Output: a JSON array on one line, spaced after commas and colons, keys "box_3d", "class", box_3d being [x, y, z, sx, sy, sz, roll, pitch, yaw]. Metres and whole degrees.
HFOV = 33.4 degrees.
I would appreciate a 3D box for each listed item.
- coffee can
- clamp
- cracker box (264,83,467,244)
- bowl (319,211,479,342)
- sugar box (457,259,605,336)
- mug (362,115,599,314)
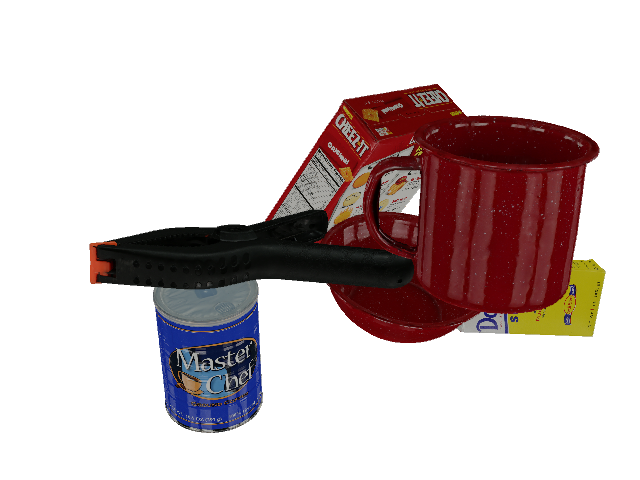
[{"box_3d": [-0.111, 0.107, 1.073, 0.103, 0.140, 0.103, 0, 33, 0], "class": "coffee can"}, {"box_3d": [-0.051, 0.011, 0.737, 0.209, 0.036, 0.165, -6, 14, -28], "class": "clamp"}, {"box_3d": [0.046, -0.072, 1.192, 0.163, 0.072, 0.214, -18, -28, -45], "class": "cracker box"}, {"box_3d": [0.073, 0.043, 0.977, 0.162, 0.055, 0.162, 6, 38, -5], "class": "bowl"}, {"box_3d": [0.257, 0.069, 1.325, 0.176, 0.093, 0.048, 1, 20, -11], "class": "sugar box"}, {"box_3d": [0.080, -0.014, 0.555, 0.117, 0.081, 0.093, 3, 21, 2], "class": "mug"}]
